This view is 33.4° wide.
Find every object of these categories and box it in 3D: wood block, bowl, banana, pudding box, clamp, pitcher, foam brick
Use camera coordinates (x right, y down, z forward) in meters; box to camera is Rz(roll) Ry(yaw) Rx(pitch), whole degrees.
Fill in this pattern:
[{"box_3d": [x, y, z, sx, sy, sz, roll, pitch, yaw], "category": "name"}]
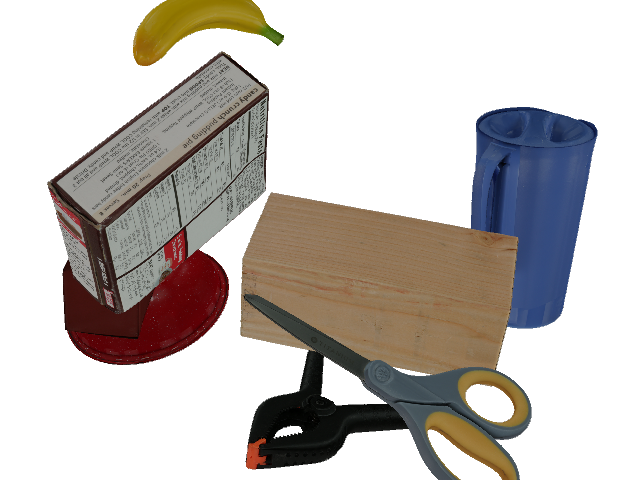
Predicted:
[{"box_3d": [0.047, 0.038, 0.861, 0.206, 0.090, 0.090, 11, 40, 7], "category": "wood block"}, {"box_3d": [-0.171, 0.041, 1.013, 0.162, 0.055, 0.162, -8, 41, 7], "category": "bowl"}, {"box_3d": [-0.114, -0.207, 1.013, 0.070, 0.037, 0.197, 45, 39, 19], "category": "banana"}, {"box_3d": [-0.075, -0.027, 0.527, 0.039, 0.113, 0.090, 37, -26, 18], "category": "pudding box"}, {"box_3d": [0.008, 0.179, 1.074, 0.165, 0.036, 0.209, 21, 29, 26], "category": "clamp"}, {"box_3d": [0.231, -0.021, 1.228, 0.149, 0.243, 0.145, -1, 26, -5], "category": "pitcher"}, {"box_3d": [-0.146, 0.025, 0.752, 0.053, 0.051, 0.078, 6, 29, -1], "category": "foam brick"}]

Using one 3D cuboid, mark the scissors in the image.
[{"box_3d": [0.053, 0.079, 0.666, 0.096, 0.202, 0.016, -40, -10, -36], "category": "scissors"}]
